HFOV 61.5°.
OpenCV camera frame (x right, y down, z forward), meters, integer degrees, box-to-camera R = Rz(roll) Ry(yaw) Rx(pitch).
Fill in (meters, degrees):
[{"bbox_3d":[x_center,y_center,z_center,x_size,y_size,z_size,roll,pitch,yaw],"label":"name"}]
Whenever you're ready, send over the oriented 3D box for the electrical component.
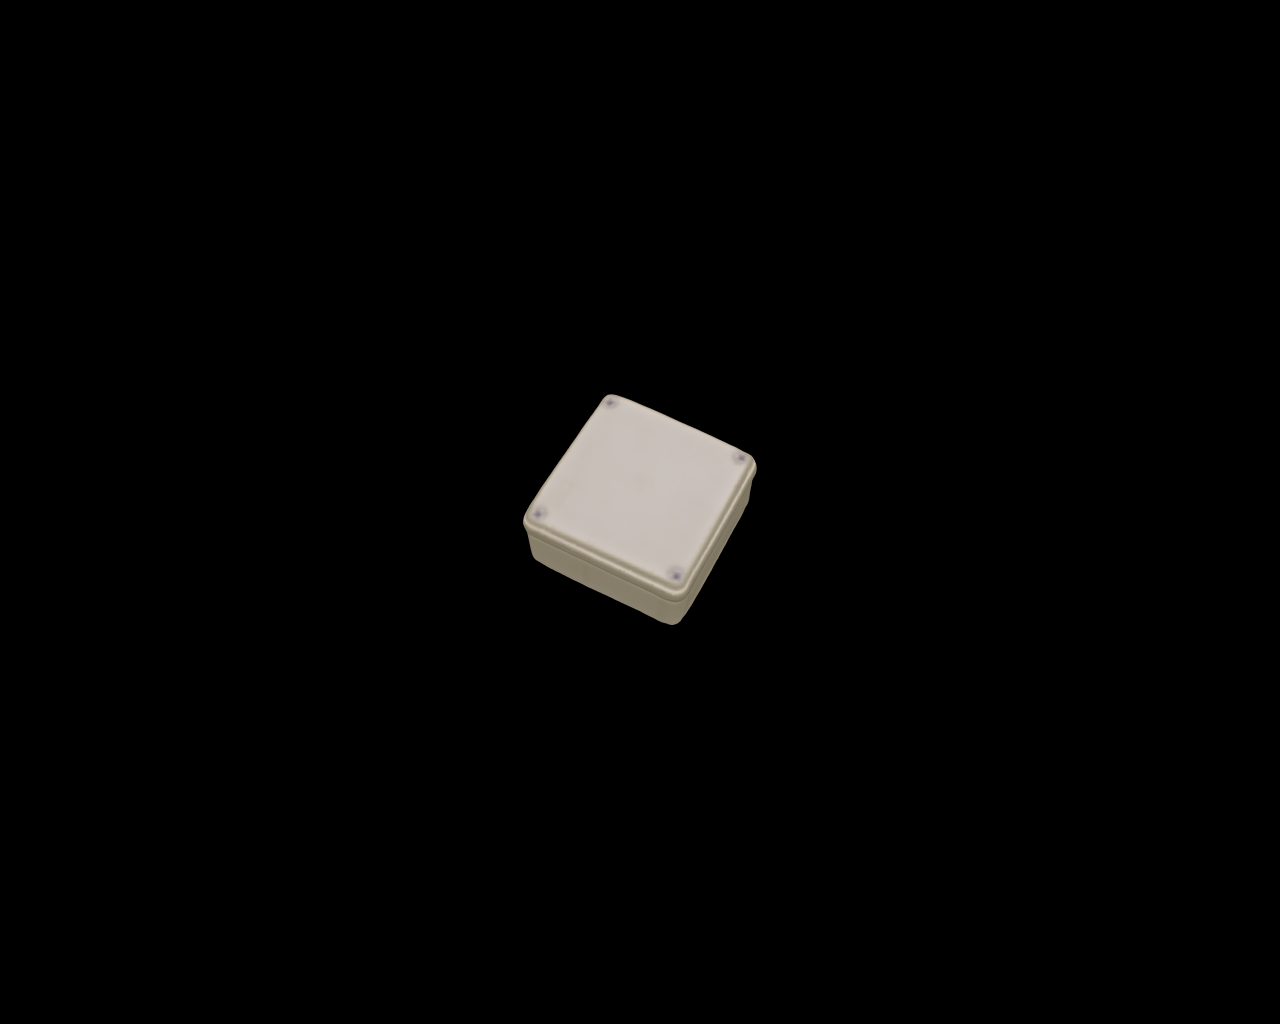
[{"bbox_3d":[0.001,-0.003,0.650,0.109,0.109,0.056,25,-27,14],"label":"electrical component"}]
